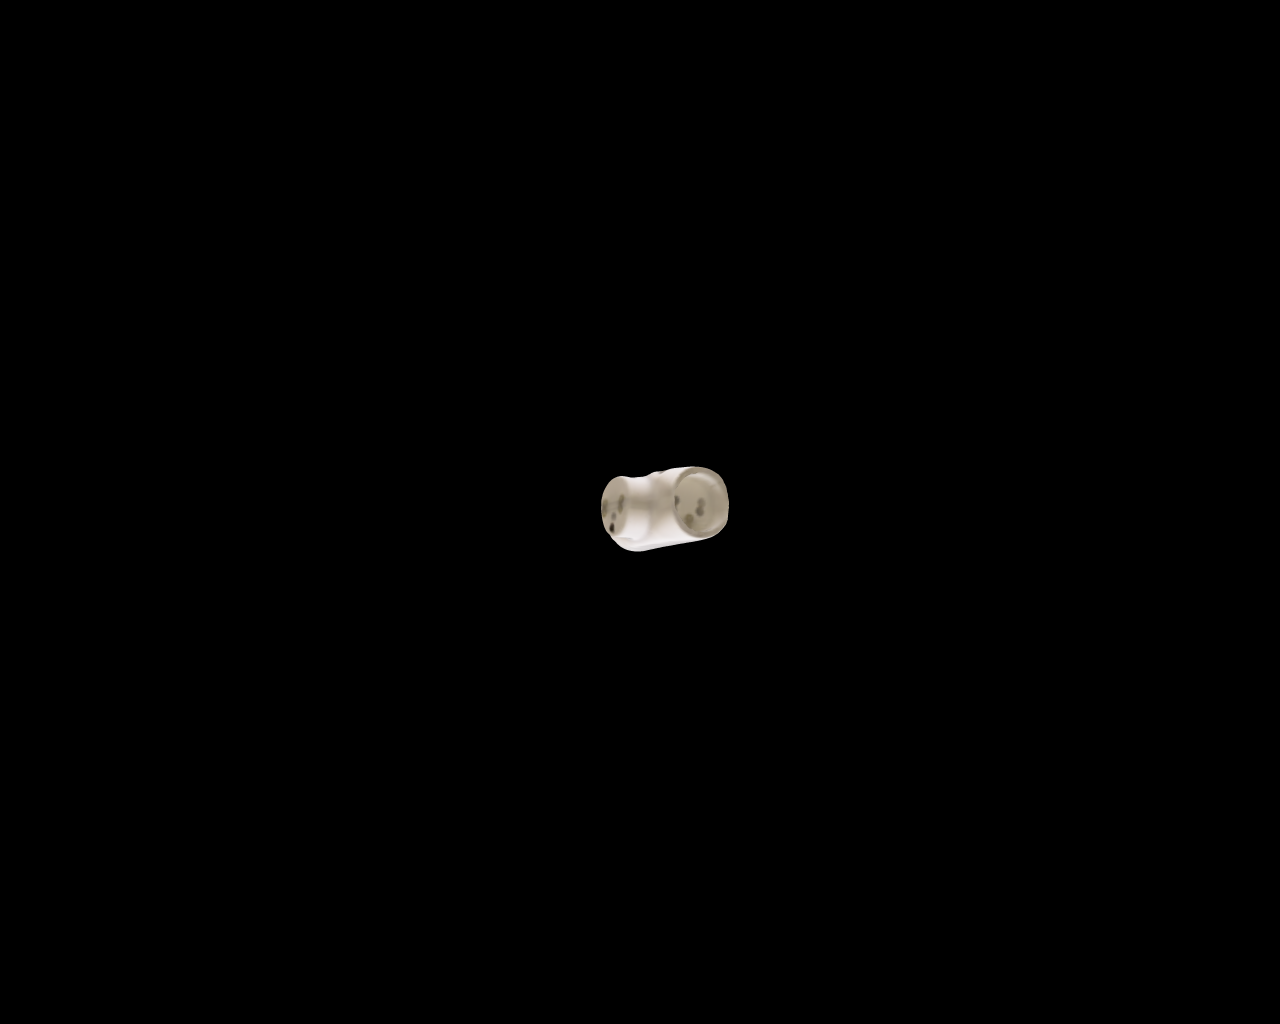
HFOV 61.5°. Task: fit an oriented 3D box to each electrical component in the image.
[{"bbox_3d":[0.001,-0.003,0.650,0.079,0.044,0.077,6,-11,-31],"label":"electrical component"}]
